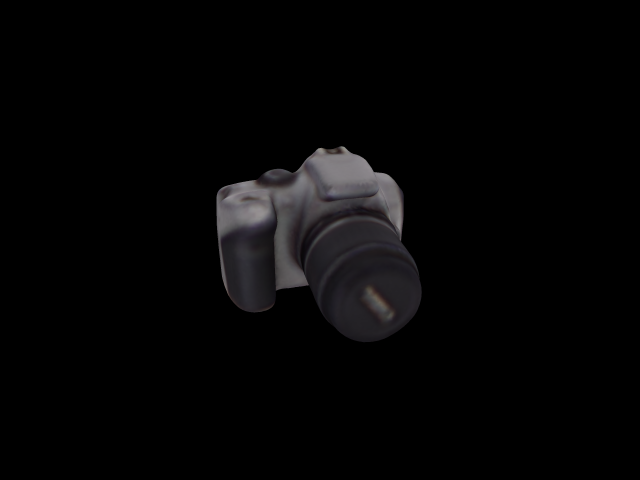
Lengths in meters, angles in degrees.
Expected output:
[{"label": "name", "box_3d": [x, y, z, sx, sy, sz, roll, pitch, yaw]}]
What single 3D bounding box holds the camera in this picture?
[{"label": "camera", "box_3d": [0.004, 0.001, 0.400, 0.143, 0.101, 0.136, -7, 31, -12]}]
